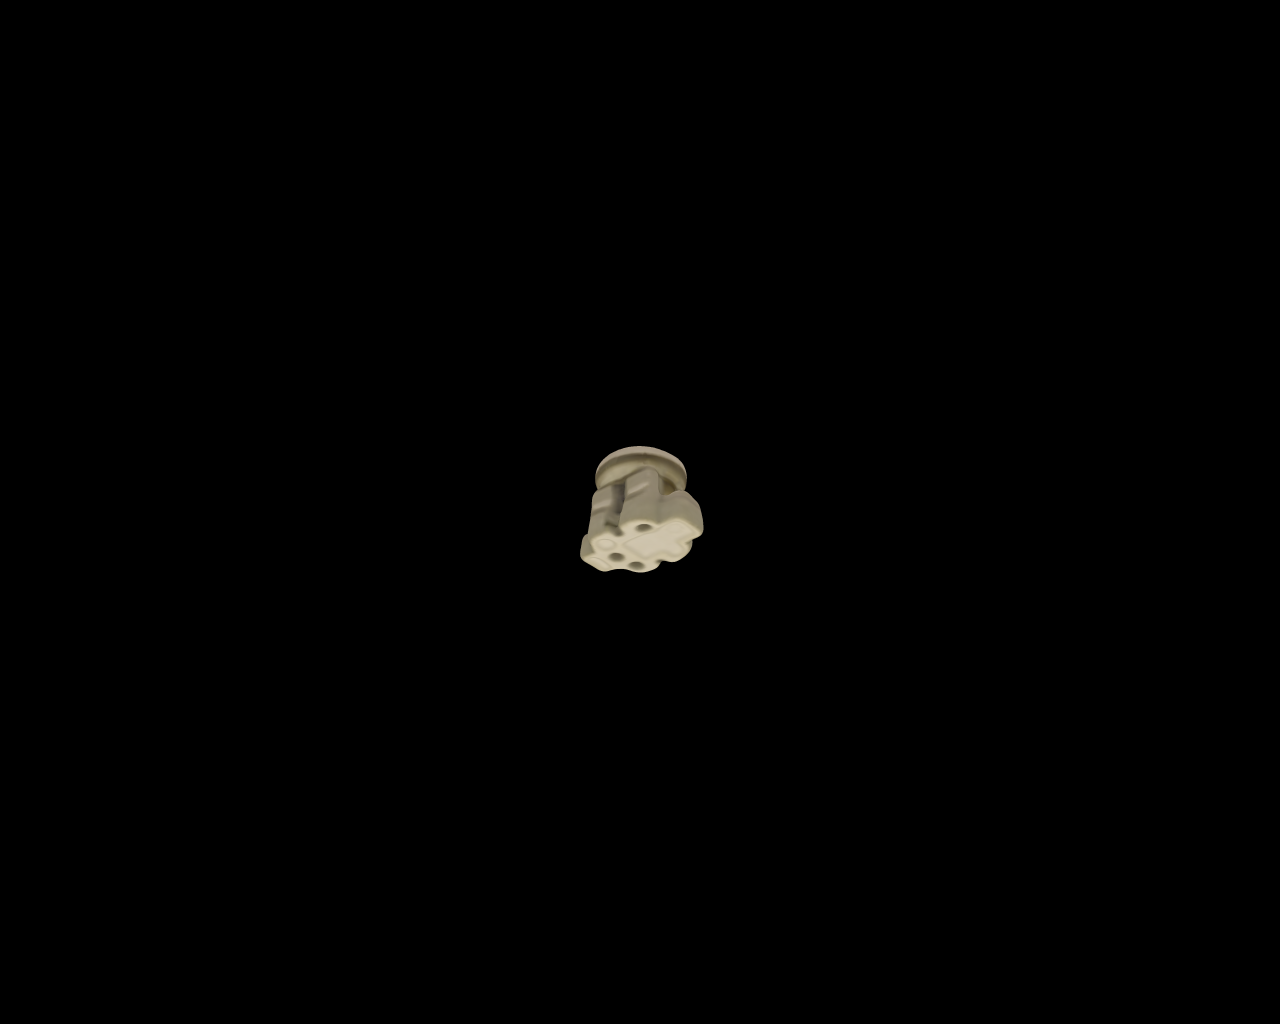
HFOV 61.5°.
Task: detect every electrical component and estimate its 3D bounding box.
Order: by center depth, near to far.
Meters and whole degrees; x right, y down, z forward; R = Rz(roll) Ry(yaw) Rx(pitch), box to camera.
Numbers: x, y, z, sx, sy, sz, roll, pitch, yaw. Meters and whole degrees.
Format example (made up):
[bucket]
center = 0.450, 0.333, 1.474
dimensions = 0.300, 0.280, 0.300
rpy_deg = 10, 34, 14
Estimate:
[electrical component]
center = 0.001, -0.003, 0.650
dimensions = 0.078, 0.057, 0.058
rpy_deg = -24, -41, 31
